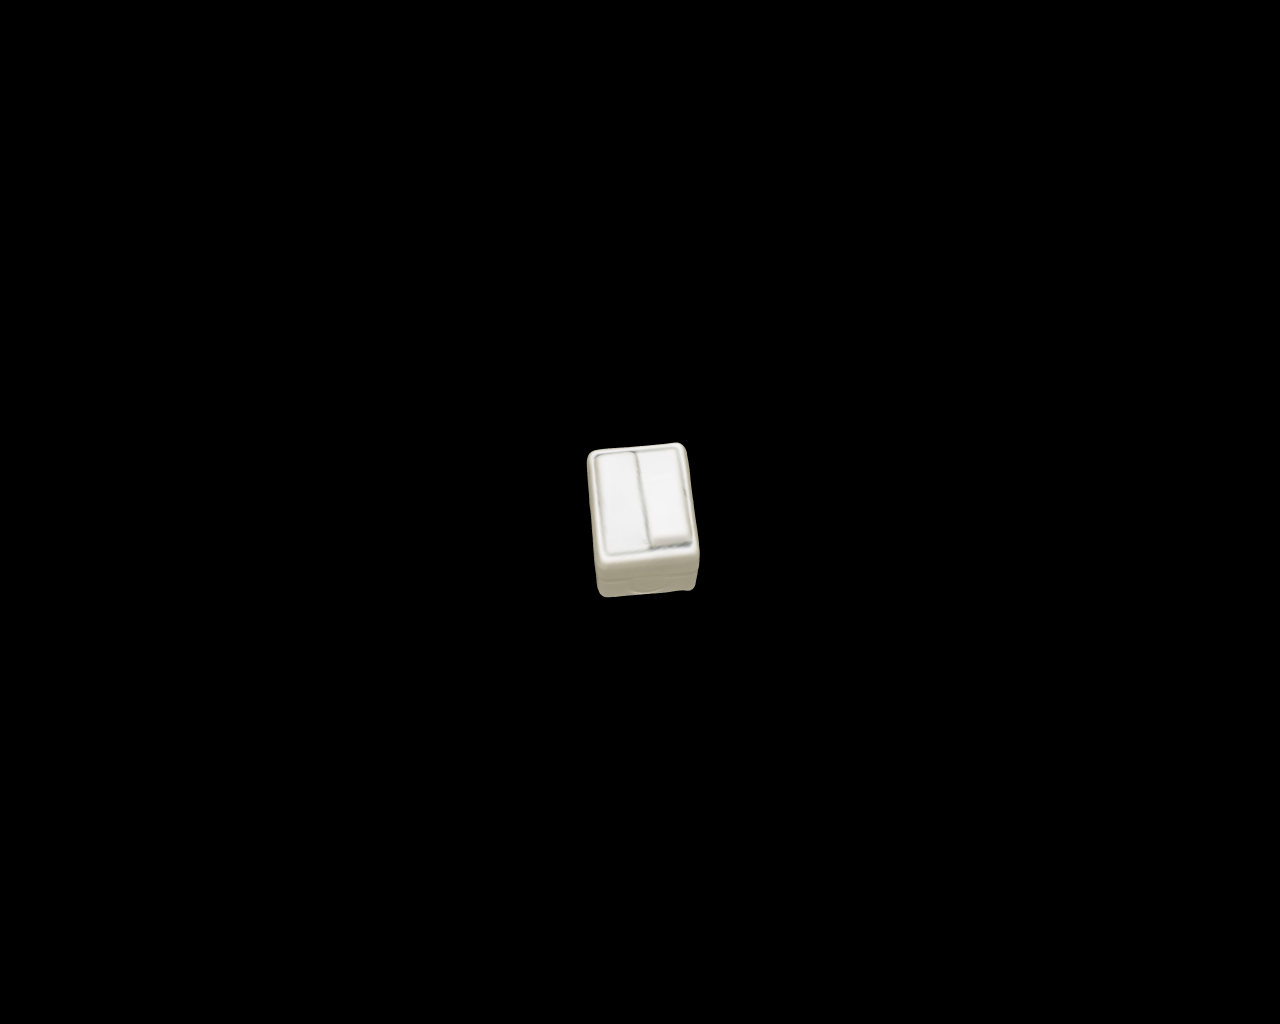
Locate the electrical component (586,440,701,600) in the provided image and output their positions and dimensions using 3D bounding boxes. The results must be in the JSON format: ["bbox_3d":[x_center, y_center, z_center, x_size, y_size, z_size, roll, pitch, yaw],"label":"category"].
[{"bbox_3d":[0.001,-0.003,0.650,0.062,0.096,0.061,-4,-28,-2],"label":"electrical component"}]
